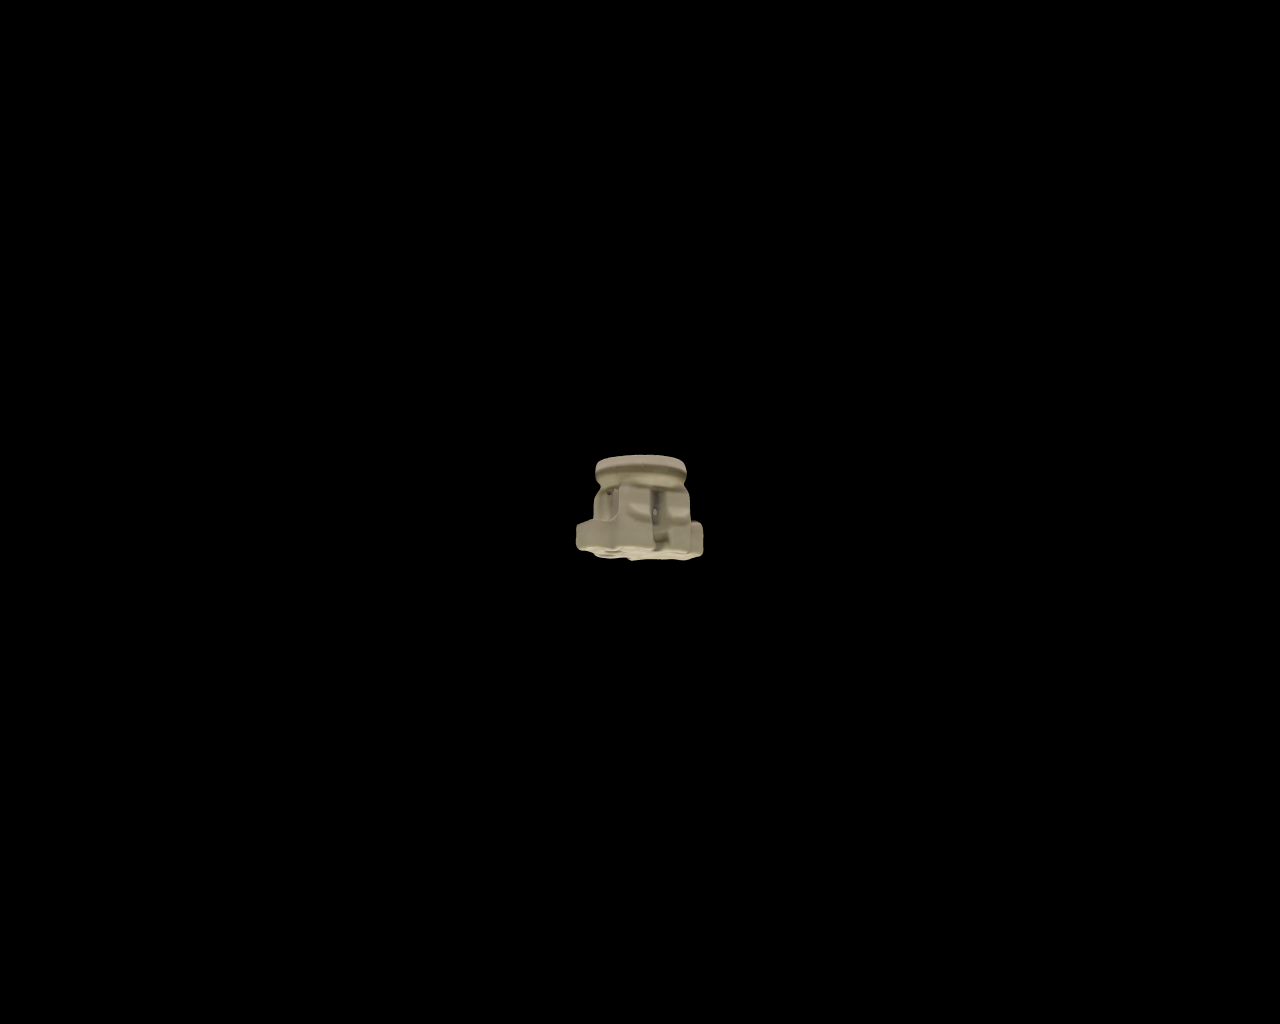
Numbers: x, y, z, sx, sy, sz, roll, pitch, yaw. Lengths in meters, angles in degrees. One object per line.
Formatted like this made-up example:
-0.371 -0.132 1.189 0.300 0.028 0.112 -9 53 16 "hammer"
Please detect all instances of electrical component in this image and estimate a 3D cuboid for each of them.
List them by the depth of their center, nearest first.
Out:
0.001 -0.003 0.650 0.078 0.057 0.058 5 -11 -28 "electrical component"
